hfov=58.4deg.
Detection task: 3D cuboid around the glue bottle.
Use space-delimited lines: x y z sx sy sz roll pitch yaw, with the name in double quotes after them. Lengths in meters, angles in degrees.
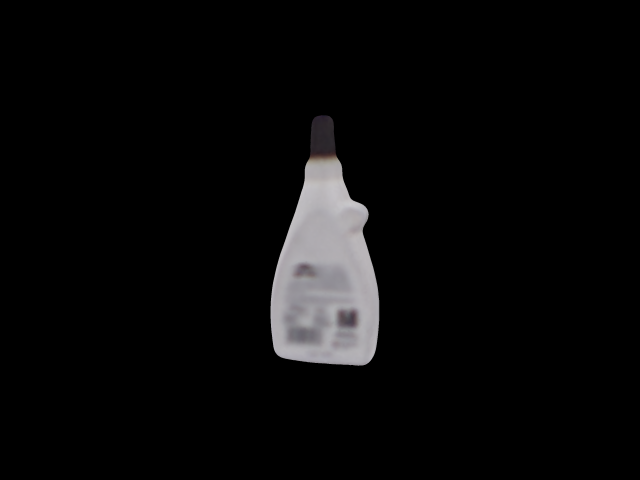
0.004 0.001 0.400 0.078 0.173 0.037 3 16 11 "glue bottle"
